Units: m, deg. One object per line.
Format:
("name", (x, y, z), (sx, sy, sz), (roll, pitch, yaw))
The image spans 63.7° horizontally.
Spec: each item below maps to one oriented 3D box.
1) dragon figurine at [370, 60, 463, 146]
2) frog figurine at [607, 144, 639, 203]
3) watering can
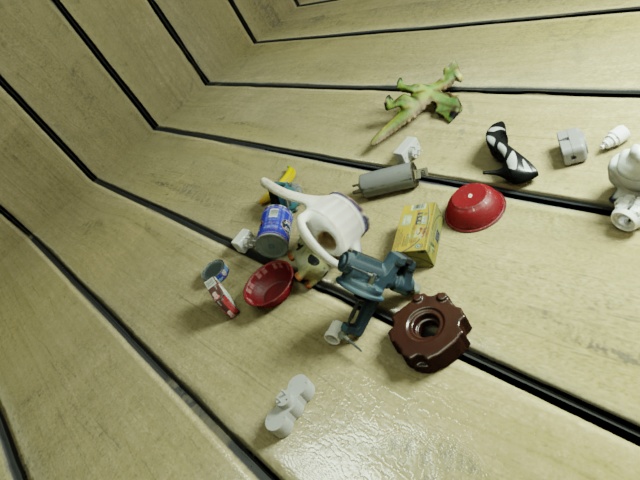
("dragon figurine", (0.357, -0.452, 1.745), (0.244, 0.120, 0.416), (15, 66, 36))
("frog figurine", (0.684, -0.154, 1.101), (0.123, 0.156, 0.140), (-35, 35, -5))
("watering can", (0.004, -0.071, 1.418), (0.102, 0.348, 0.228), (-43, -4, 42))
